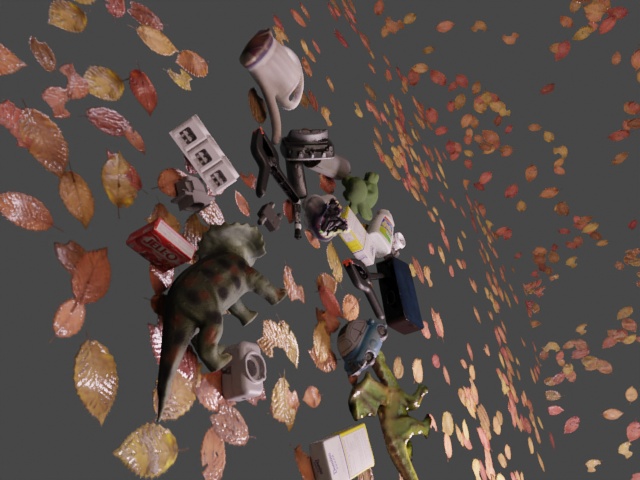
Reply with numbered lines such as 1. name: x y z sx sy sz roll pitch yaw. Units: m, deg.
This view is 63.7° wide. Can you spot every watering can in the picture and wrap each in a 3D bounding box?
1. watering can: -0.133 -0.446 1.444 0.221 0.103 0.356 44 43 -35

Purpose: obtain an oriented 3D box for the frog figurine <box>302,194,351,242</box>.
1. frog figurine: 0.004 -0.071 1.409 0.136 0.123 0.161 39 1 -28

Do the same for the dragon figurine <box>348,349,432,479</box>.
1. dragon figurine: 0.157 0.443 1.270 0.241 0.120 0.421 31 38 -22
